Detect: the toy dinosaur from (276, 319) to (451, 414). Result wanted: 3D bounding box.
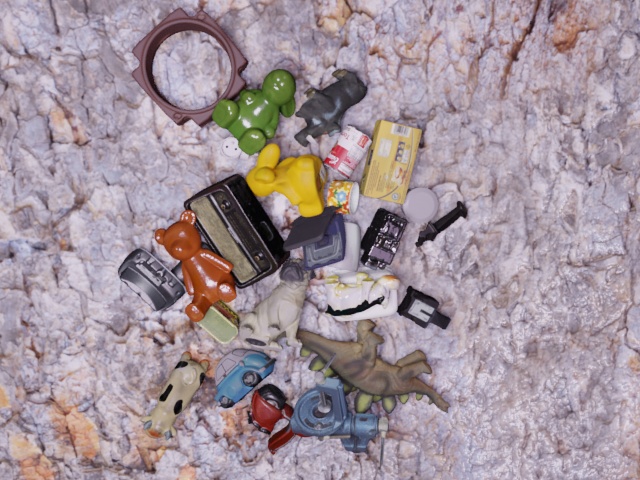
[{"bbox_3d":[0.088,0.290,1.249,0.471,0.105,0.198,30,100,0],"label":"toy dinosaur"}]

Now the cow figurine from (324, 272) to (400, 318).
[{"bbox_3d":[0.093,0.123,1.172,0.167,0.068,0.098,-3,103,-3],"label":"cow figurine"}]

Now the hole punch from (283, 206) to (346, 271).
[{"bbox_3d":[-0.002,-0.004,1.162,0.142,0.116,0.092,-20,124,36],"label":"hole punch"}]

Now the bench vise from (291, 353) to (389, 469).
[{"bbox_3d":[0.037,0.369,1.159,0.224,0.129,0.240,7,130,21],"label":"bench vise"}]

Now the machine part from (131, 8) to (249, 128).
[{"bbox_3d":[-0.265,-0.349,1.102,0.201,0.087,0.201,-41,103,2],"label":"machine part"}]

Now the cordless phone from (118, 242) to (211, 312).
[{"bbox_3d":[-0.334,0.053,1.181,0.184,0.089,0.146,-45,103,-8],"label":"cordless phone"}]

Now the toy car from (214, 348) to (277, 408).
[{"bbox_3d":[-0.185,0.302,1.229,0.161,0.109,0.103,-42,80,14],"label":"toy car"}]

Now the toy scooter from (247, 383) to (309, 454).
[{"bbox_3d":[-0.105,0.432,1.268,0.184,0.075,0.135,39,96,-16],"label":"toy scooter"}]

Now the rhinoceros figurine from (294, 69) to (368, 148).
[{"bbox_3d":[0.015,-0.282,1.157,0.190,0.073,0.112,-42,112,0],"label":"rhinoceros figurine"}]

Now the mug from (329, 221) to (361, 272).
[{"bbox_3d":[0.044,0.010,1.212,0.110,0.080,0.107,14,89,26],"label":"mug"}]

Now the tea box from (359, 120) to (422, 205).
[{"bbox_3d":[0.154,-0.171,1.189,0.098,0.068,0.169,14,99,-8],"label":"tea box"}]

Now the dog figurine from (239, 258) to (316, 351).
[{"bbox_3d":[-0.099,0.140,1.212,0.172,0.190,0.121,-8,143,28],"label":"dog figurine"}]

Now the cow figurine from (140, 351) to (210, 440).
[{"bbox_3d":[-0.327,0.359,1.202,0.085,0.127,0.195,32,93,-8],"label":"cow figurine"}]

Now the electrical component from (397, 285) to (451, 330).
[{"bbox_3d":[0.248,0.166,1.270,0.119,0.048,0.074,24,97,-10],"label":"electrical component"}]

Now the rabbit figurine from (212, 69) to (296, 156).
[{"bbox_3d":[-0.104,-0.271,1.093,0.170,0.159,0.121,-40,90,26],"label":"rabbit figurine"}]

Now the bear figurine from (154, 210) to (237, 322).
[{"bbox_3d":[-0.260,0.047,1.111,0.120,0.132,0.195,-29,107,9],"label":"bear figurine"}]

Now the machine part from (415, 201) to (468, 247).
[{"bbox_3d":[0.278,-0.036,1.230,0.139,0.084,0.039,-34,67,-10],"label":"machine part"}]

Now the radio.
[{"bbox_3d":[-0.174,-0.019,1.152,0.131,0.073,0.229,-24,105,31],"label":"radio"}]

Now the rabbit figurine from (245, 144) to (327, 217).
[{"bbox_3d":[-0.083,-0.124,1.134,0.173,0.162,0.122,2,73,20],"label":"rabbit figurine"}]

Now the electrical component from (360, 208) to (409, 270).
[{"bbox_3d":[0.136,0.000,1.195,0.058,0.115,0.134,24,95,-8],"label":"electrical component"}]
